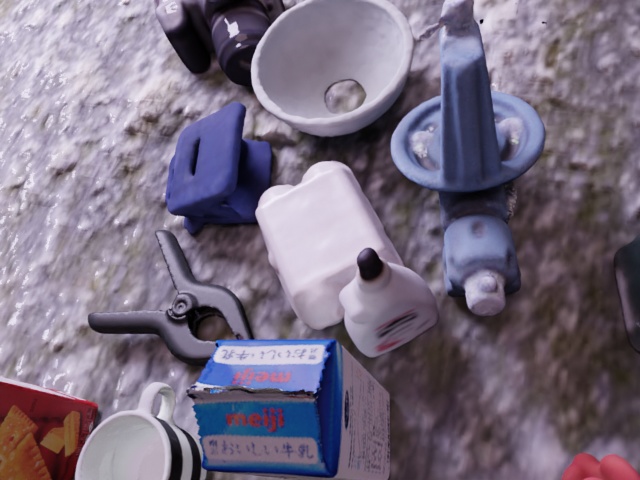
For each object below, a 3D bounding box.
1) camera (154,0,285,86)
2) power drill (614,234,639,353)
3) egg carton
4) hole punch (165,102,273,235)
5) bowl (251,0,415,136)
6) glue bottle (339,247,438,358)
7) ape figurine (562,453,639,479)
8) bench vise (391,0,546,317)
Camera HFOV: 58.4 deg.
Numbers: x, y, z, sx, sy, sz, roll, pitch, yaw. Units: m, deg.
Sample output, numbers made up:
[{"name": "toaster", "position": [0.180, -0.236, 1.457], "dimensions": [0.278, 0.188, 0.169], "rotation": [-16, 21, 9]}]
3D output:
[{"name": "camera", "position": [-0.109, -0.244, 0.646], "dimensions": [0.143, 0.101, 0.136], "rotation": [-20, 63, 6]}, {"name": "power drill", "position": [0.259, 0.012, 0.373], "dimensions": [0.075, 0.209, 0.229], "rotation": [-6, 66, 13]}, {"name": "egg carton", "position": [0.005, 0.002, 0.524], "dimensions": [0.107, 0.069, 0.150], "rotation": [-28, 63, 2]}, {"name": "hole punch", "position": [-0.109, -0.072, 0.575], "dimensions": [0.101, 0.091, 0.108], "rotation": [-3, 66, 14]}, {"name": "bowl", "position": [0.018, -0.169, 0.593], "dimensions": [0.167, 0.075, 0.167], "rotation": [-6, 66, 13]}, {"name": "glue bottle", "position": [0.048, 0.044, 0.436], "dimensions": [0.078, 0.173, 0.037], "rotation": [-33, 62, 0]}, {"name": "ape figurine", "position": [0.186, 0.182, 0.383], "dimensions": [0.077, 0.092, 0.076], "rotation": [-20, 63, 6]}, {"name": "bench vise", "position": [0.125, -0.059, 0.434], "dimensions": [0.121, 0.220, 0.207], "rotation": [-23, 63, 5]}]
